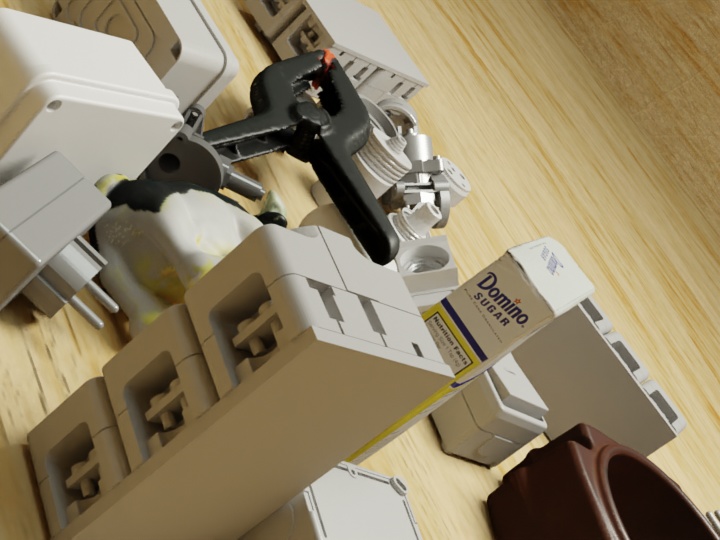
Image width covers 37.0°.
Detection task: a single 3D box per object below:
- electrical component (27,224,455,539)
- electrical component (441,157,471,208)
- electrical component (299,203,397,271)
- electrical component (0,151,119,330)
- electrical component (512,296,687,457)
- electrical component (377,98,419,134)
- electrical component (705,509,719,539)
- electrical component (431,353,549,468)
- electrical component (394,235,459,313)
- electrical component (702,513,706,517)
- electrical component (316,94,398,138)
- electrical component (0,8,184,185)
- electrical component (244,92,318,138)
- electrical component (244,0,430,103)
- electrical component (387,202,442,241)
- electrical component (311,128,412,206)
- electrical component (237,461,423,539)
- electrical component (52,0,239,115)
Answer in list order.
[{"bbox_3d":[-0.052,0.053,0.439,0.089,0.150,0.061,21,37,-50],"label":"electrical component"},{"bbox_3d":[0.069,-0.071,0.996,0.045,0.055,0.045,40,24,-22],"label":"electrical component"},{"bbox_3d":[0.000,0.000,0.767,0.079,0.043,0.077,24,32,-47],"label":"electrical component"},{"bbox_3d":[-0.143,-0.003,0.497,0.075,0.047,0.083,45,22,-9],"label":"electrical component"},{"bbox_3d":[0.191,0.097,0.907,0.150,0.089,0.062,55,22,14],"label":"electrical component"},{"bbox_3d":[0.030,-0.136,1.031,0.055,0.055,0.047,45,19,-11],"label":"electrical component"},{"bbox_3d":[0.247,0.187,0.689,0.138,0.052,0.073,14,41,-54],"label":"electrical component"},{"bbox_3d":[0.084,0.082,0.768,0.062,0.061,0.096,26,31,-44],"label":"electrical component"},{"bbox_3d":[0.050,0.014,0.807,0.081,0.042,0.063,-100,-177,-55],"label":"electrical component"},{"bbox_3d":[0.261,0.222,0.867,0.047,0.066,0.076,39,24,-23],"label":"electrical component"},{"bbox_3d":[-0.004,-0.112,0.924,0.050,0.056,0.089,26,31,-44],"label":"electrical component"},{"bbox_3d":[-0.156,-0.080,0.556,0.057,0.078,0.113,53,22,16],"label":"electrical component"},{"bbox_3d":[-0.065,-0.117,0.836,0.048,0.048,0.062,56,29,15],"label":"electrical component"},{"bbox_3d":[-0.022,-0.219,1.057,0.186,0.060,0.105,6,47,-60],"label":"electrical component"},{"bbox_3d":[0.037,-0.029,0.858,0.048,0.062,0.048,40,24,-22],"label":"electrical component"},{"bbox_3d":[0.005,-0.077,0.850,0.043,0.081,0.043,40,24,-22],"label":"electrical component"},{"bbox_3d":[-0.012,0.132,0.506,0.096,0.061,0.061,27,30,-43],"label":"electrical component"},{"bbox_3d":[-0.140,-0.151,0.703,0.057,0.078,0.113,4,49,-57],"label":"electrical component"}]
